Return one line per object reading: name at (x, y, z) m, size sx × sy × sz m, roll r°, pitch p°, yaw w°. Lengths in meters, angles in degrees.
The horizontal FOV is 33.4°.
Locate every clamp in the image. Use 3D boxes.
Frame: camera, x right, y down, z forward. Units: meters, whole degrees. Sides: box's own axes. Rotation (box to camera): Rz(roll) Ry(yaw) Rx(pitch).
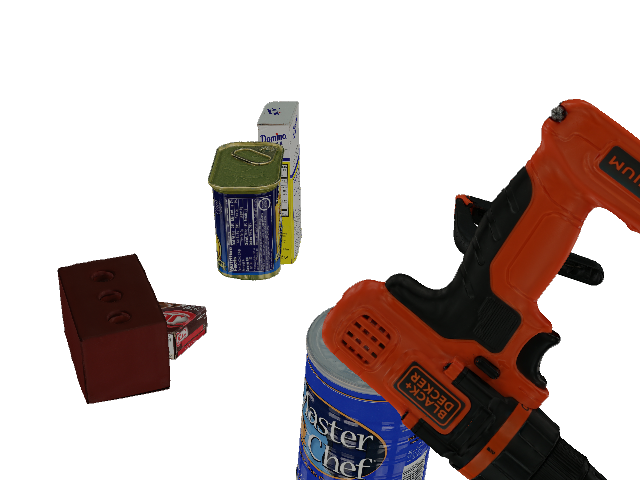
clamp at (0.198, 0.008, 1.071) m, size 0.120 × 0.039 × 0.171 m, roll -9°, pitch 44°, yaw -21°

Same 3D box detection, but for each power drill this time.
power drill at (0.119, 0.040, 0.530) m, size 0.184 × 0.188 × 0.057 m, roll 39°, pitch 12°, yaw 5°

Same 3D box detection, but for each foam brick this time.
foam brick at (-0.128, 0.054, 0.658) m, size 0.053 × 0.051 × 0.078 m, roll -10°, pitch 36°, yaw -20°

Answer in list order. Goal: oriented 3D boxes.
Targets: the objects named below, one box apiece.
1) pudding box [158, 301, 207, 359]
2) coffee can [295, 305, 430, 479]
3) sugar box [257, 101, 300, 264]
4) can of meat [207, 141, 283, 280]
pudding box at (-0.200, 0.101, 1.238) m, size 0.114 × 0.039 × 0.090 m, roll 3°, pitch 15°, yaw 17°
coffee can at (0.036, 0.131, 0.806) m, size 0.103 × 0.140 × 0.103 m, roll 3°, pitch 33°, yaw -2°
sugar box at (-0.048, -0.069, 1.266) m, size 0.048 × 0.176 × 0.093 m, roll -1°, pitch 23°, yaw 5°
can of meat at (-0.059, -0.025, 0.883) m, size 0.057 × 0.084 × 0.102 m, roll -1°, pitch 25°, yaw 1°
